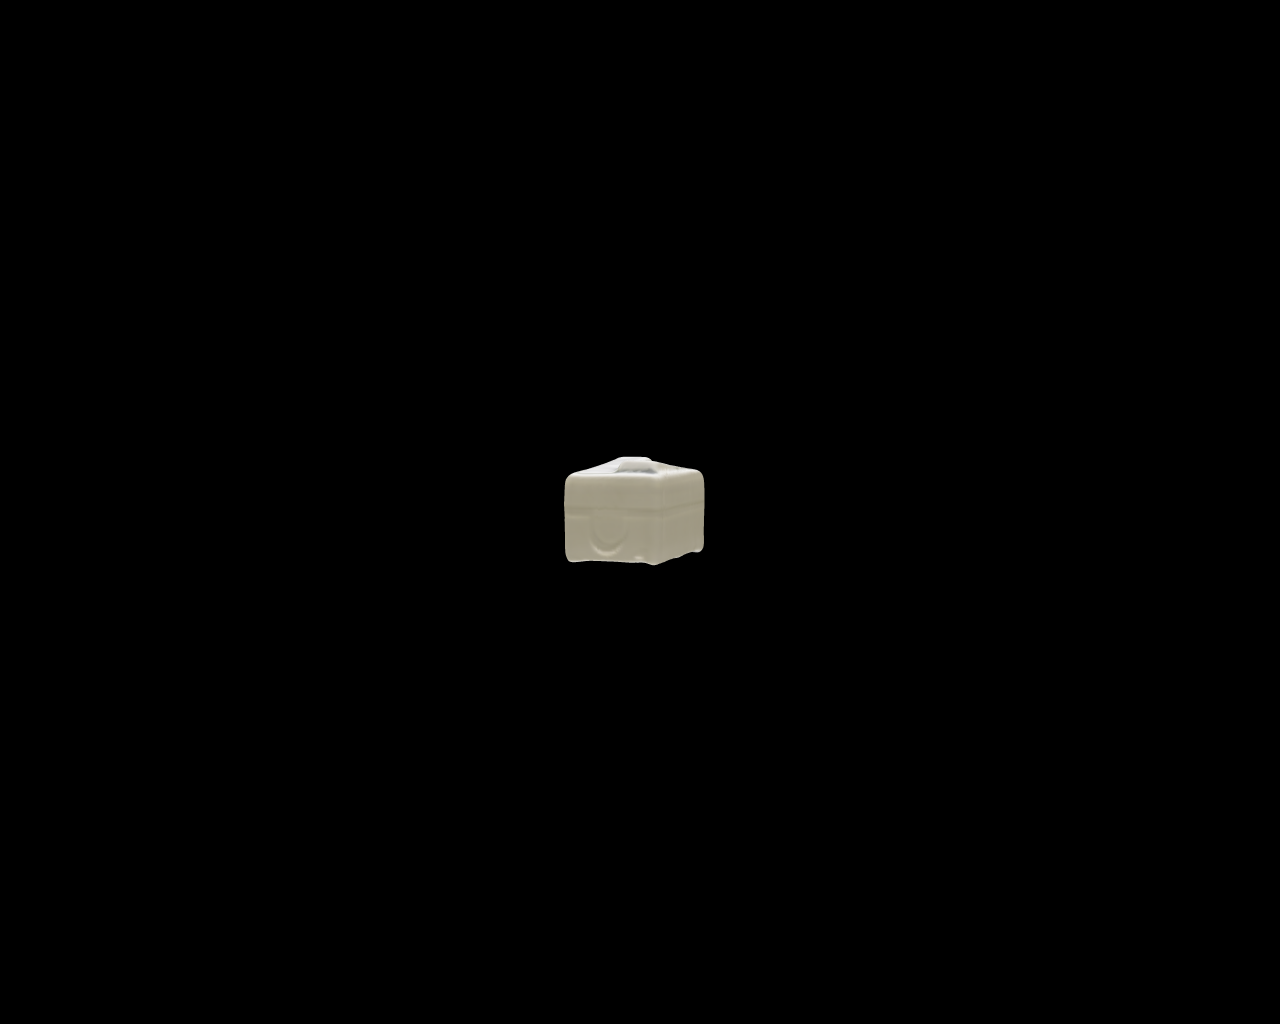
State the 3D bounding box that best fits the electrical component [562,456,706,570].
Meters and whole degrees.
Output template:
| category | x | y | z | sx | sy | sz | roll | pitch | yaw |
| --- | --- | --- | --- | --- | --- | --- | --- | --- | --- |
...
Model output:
| category | x | y | z | sx | sy | sz | roll | pitch | yaw |
| --- | --- | --- | --- | --- | --- | --- | --- | --- | --- |
| electrical component | 0.001 | -0.003 | 0.650 | 0.062 | 0.061 | 0.096 | 2 | 5 | 24 |
